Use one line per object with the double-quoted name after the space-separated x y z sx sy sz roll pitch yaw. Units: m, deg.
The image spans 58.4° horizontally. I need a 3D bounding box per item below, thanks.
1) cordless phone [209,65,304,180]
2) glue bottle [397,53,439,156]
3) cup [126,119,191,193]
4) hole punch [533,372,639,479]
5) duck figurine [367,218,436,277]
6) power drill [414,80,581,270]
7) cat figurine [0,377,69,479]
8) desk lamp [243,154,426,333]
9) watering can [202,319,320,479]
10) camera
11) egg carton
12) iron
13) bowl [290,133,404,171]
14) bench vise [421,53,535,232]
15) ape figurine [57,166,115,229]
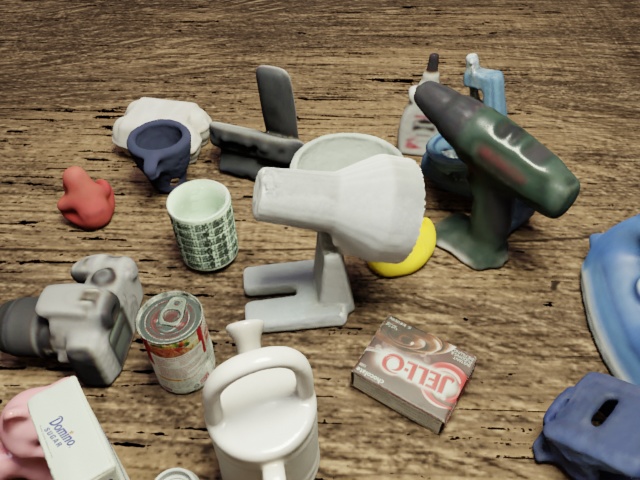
-0.096 -0.185 0.856 0.147 0.185 0.094 12 47 13 "cordless phone"
0.164 -0.208 0.886 0.078 0.173 0.037 2 46 2 "glue bottle"
-0.231 -0.109 0.845 0.091 0.095 0.117 -1 45 0 "cup"
0.277 0.183 0.558 0.109 0.091 0.100 -35 55 -29 "hole punch"
0.109 -0.009 0.751 0.105 0.086 0.077 -27 51 -24 "duck figurine"
0.201 -0.071 0.725 0.228 0.208 0.076 35 55 30 "power drill"
-0.284 0.188 0.538 0.128 0.118 0.067 -23 49 -20 "cat figurine"
0.006 0.002 0.651 0.203 0.214 0.117 -6 46 -6 "desk lamp"
-0.056 0.152 0.518 0.101 0.194 0.172 -28 51 -24 "watering can"
-0.289 0.081 0.654 0.136 0.101 0.143 1 46 2 "camera"
-0.256 -0.177 0.930 0.150 0.069 0.107 8 46 8 "egg carton"
0.380 0.065 0.638 0.118 0.141 0.258 6 46 6 "iron"
0.041 -0.080 0.829 0.167 0.075 0.167 0 46 0 "bowl"
0.241 -0.134 0.779 0.206 0.220 0.122 23 50 21 "bench vise"
-0.332 -0.065 0.805 0.078 0.092 0.076 -21 49 -19 "ape figurine"
